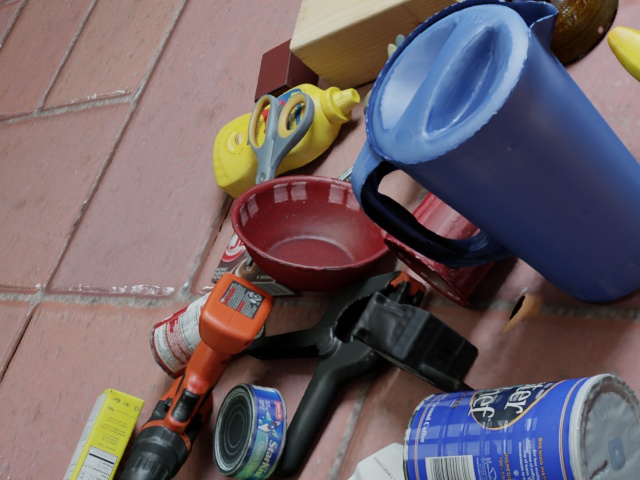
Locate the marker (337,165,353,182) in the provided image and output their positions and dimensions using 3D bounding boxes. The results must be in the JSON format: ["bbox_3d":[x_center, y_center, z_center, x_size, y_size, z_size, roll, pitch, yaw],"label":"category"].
[{"bbox_3d":[0.033,-0.065,1.108,0.121,0.020,0.020,-41,38,16],"label":"marker"}]

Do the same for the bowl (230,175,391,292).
[{"bbox_3d":[-0.007,0.001,1.024,0.162,0.162,0.055,-116,26,-51],"label":"bowl"}]

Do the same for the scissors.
[{"bbox_3d":[-0.043,-0.075,1.122,0.096,0.016,0.202,-25,54,32],"label":"scissors"}]

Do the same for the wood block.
[{"bbox_3d":[0.078,-0.244,1.145,0.207,0.090,0.090,-14,51,40],"label":"wood block"}]

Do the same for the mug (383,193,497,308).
[{"bbox_3d":[0.116,-0.002,0.897,0.081,0.093,0.117,-50,6,-4],"label":"mug"}]

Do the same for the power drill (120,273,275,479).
[{"bbox_3d":[-0.116,0.134,0.984,0.188,0.057,0.184,-59,4,25],"label":"power drill"}]

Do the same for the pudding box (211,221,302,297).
[{"bbox_3d":[-0.055,0.013,1.123,0.114,0.039,0.090,-1,60,47],"label":"pudding box"}]

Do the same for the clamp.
[{"bbox_3d":[0.014,0.109,0.971,0.210,0.036,0.164,-38,40,26],"label":"clamp"}]

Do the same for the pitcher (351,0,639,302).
[{"bbox_3d":[0.147,-0.046,0.776,0.149,0.242,0.145,-5,57,46],"label":"pitcher"}]

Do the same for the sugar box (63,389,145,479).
[{"bbox_3d":[-0.240,0.246,1.107,0.093,0.048,0.176,143,148,-66],"label":"sugar box"}]

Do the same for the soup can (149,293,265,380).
[{"bbox_3d":[-0.116,0.094,1.100,0.102,0.068,0.068,-30,42,27],"label":"soup can"}]

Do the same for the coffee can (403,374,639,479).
[{"bbox_3d":[0.143,0.151,0.738,0.141,0.102,0.102,-14,51,41],"label":"coffee can"}]

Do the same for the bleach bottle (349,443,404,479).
[{"bbox_3d":[0.021,0.254,0.824,0.251,0.068,0.103,-50,38,0],"label":"bleach bottle"}]

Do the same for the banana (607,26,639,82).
[{"bbox_3d":[0.299,-0.120,0.767,0.198,0.037,0.069,8,97,41],"label":"banana"}]

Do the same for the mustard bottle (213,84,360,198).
[{"bbox_3d":[-0.035,-0.122,1.196,0.192,0.058,0.096,-24,47,33],"label":"mustard bottle"}]

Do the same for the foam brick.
[{"bbox_3d":[-0.038,-0.187,1.258,0.051,0.053,0.078,-22,46,36],"label":"foam brick"}]

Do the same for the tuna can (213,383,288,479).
[{"bbox_3d":[-0.064,0.173,0.962,0.086,0.033,0.086,-39,43,49],"label":"tuna can"}]
